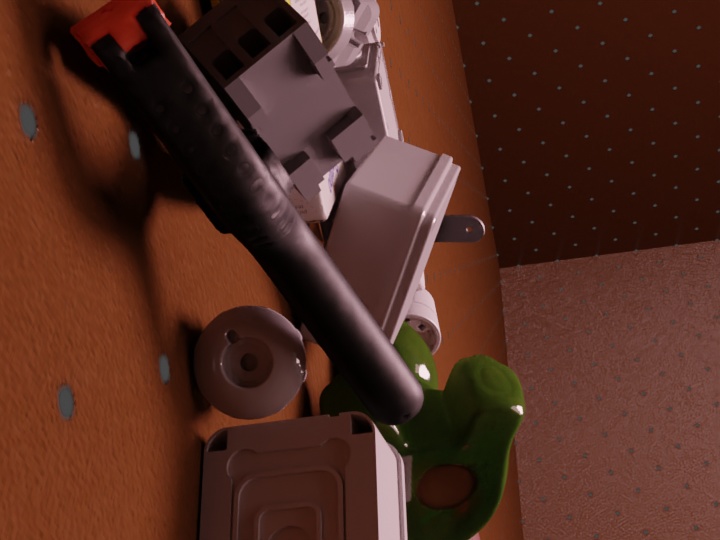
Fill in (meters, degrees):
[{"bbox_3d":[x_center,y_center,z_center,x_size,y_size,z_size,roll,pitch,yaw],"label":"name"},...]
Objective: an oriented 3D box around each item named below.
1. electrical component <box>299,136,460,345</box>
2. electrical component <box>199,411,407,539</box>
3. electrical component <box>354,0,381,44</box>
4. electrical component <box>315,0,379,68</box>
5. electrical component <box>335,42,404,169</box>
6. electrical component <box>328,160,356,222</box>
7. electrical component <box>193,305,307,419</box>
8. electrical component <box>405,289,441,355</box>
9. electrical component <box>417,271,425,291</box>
[{"bbox_3d":[0.013,-0.014,0.664,0.108,0.056,0.108,-59,169,-63],"label":"electrical component"},{"bbox_3d":[-0.021,0.123,0.444,0.057,0.078,0.113,63,22,-57],"label":"electrical component"},{"bbox_3d":[-0.016,-0.178,0.766,0.045,0.055,0.045,-8,90,-80],"label":"electrical component"},{"bbox_3d":[-0.026,-0.155,0.664,0.078,0.058,0.057,-58,173,20],"label":"electrical component"},{"bbox_3d":[-0.009,-0.111,0.741,0.061,0.061,0.096,-84,163,-55],"label":"electrical component"},{"bbox_3d":[-0.021,-0.057,0.690,0.078,0.040,0.040,70,16,-52],"label":"electrical component"},{"bbox_3d":[-0.045,0.041,0.475,0.062,0.048,0.048,50,33,-84],"label":"electrical component"},{"bbox_3d":[0.041,0.045,0.933,0.047,0.055,0.055,-90,168,-54],"label":"electrical component"},{"bbox_3d":[0.025,0.007,0.885,0.083,0.047,0.075,58,26,-67],"label":"electrical component"}]
